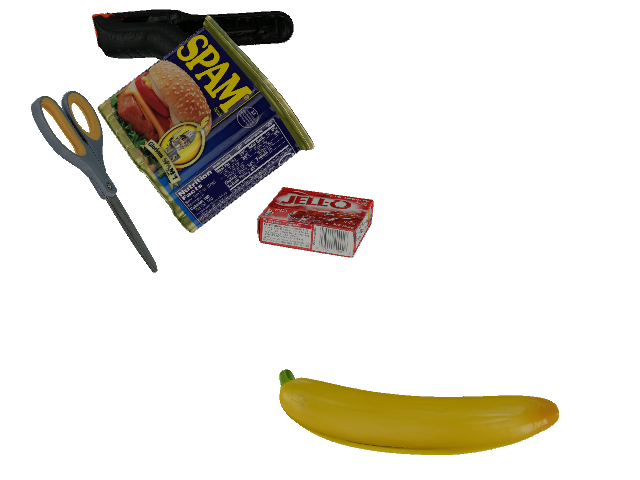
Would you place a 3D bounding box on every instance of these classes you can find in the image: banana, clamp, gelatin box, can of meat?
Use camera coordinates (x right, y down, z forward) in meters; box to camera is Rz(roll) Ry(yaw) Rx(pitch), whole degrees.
[{"bbox_3d":[0.052,0.111,0.697,0.198,0.037,0.069,6,31,20],"label":"banana"},{"bbox_3d":[-0.109,-0.165,0.848,0.172,0.039,0.120,20,28,41],"label":"clamp"},{"bbox_3d":[-0.004,-0.018,0.953,0.089,0.030,0.073,9,25,13],"label":"gelatin box"},{"bbox_3d":[-0.067,-0.065,0.598,0.102,0.084,0.057,51,-2,40],"label":"can of meat"}]

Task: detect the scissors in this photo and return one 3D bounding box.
[{"bbox_3d":[-0.213,-0.068,1.063,0.016,0.201,0.096,-24,28,24],"label":"scissors"}]
